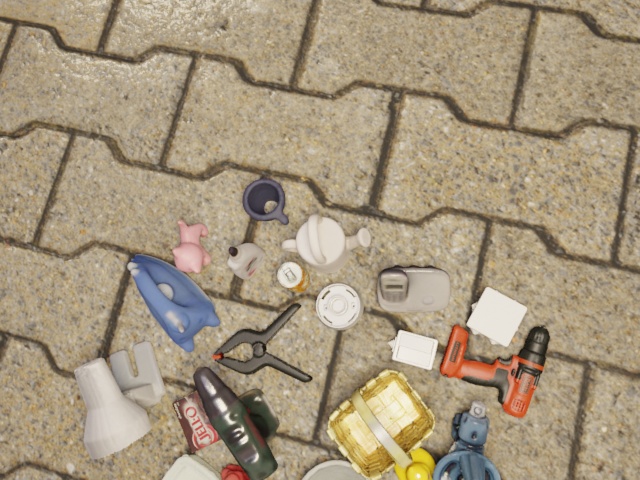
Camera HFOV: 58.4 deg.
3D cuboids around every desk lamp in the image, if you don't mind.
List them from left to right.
[{"bbox_3d":[-0.399,0.311,1.135,0.118,0.214,0.203,-22,77,3],"label":"desk lamp"}]

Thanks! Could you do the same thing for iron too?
[{"bbox_3d":[-0.335,0.112,1.202,0.119,0.141,0.258,-45,77,-2],"label":"iron"}]

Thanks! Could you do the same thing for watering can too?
[{"bbox_3d":[0.010,0.002,1.149,0.173,0.194,0.101,-26,77,2],"label":"watering can"}]

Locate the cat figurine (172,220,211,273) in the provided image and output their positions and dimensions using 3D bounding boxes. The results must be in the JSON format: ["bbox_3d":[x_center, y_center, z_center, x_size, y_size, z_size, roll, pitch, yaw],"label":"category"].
[{"bbox_3d":[-0.281,0.018,1.225,0.067,0.118,0.128,-14,78,5],"label":"cat figurine"}]

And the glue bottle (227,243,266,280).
[{"bbox_3d":[-0.160,0.036,1.176,0.037,0.173,0.078,31,85,13],"label":"glue bottle"}]

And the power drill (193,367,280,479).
[{"bbox_3d":[-0.150,0.343,1.098,0.075,0.208,0.229,-34,77,1],"label":"power drill"}]

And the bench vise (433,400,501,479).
[{"bbox_3d":[0.259,0.400,1.026,0.121,0.220,0.207,-7,78,7],"label":"bench vise"}]

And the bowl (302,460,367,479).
[{"bbox_3d":[0.037,0.509,1.110,0.167,0.075,0.167,-1,79,8],"label":"bowl"}]

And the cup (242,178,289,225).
[{"bbox_3d":[-0.102,-0.069,1.229,0.117,0.095,0.092,44,88,13],"label":"cup"}]

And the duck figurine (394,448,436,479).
[{"bbox_3d":[0.182,0.442,1.097,0.077,0.086,0.104,-45,77,-2],"label":"duck figurine"}]

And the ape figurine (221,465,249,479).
[{"bbox_3d":[-0.163,0.477,1.134,0.077,0.092,0.076,24,83,12],"label":"ape figurine"}]

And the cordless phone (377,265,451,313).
[{"bbox_3d":[0.182,0.089,1.114,0.147,0.185,0.094,-4,79,7],"label":"cordless phone"}]
